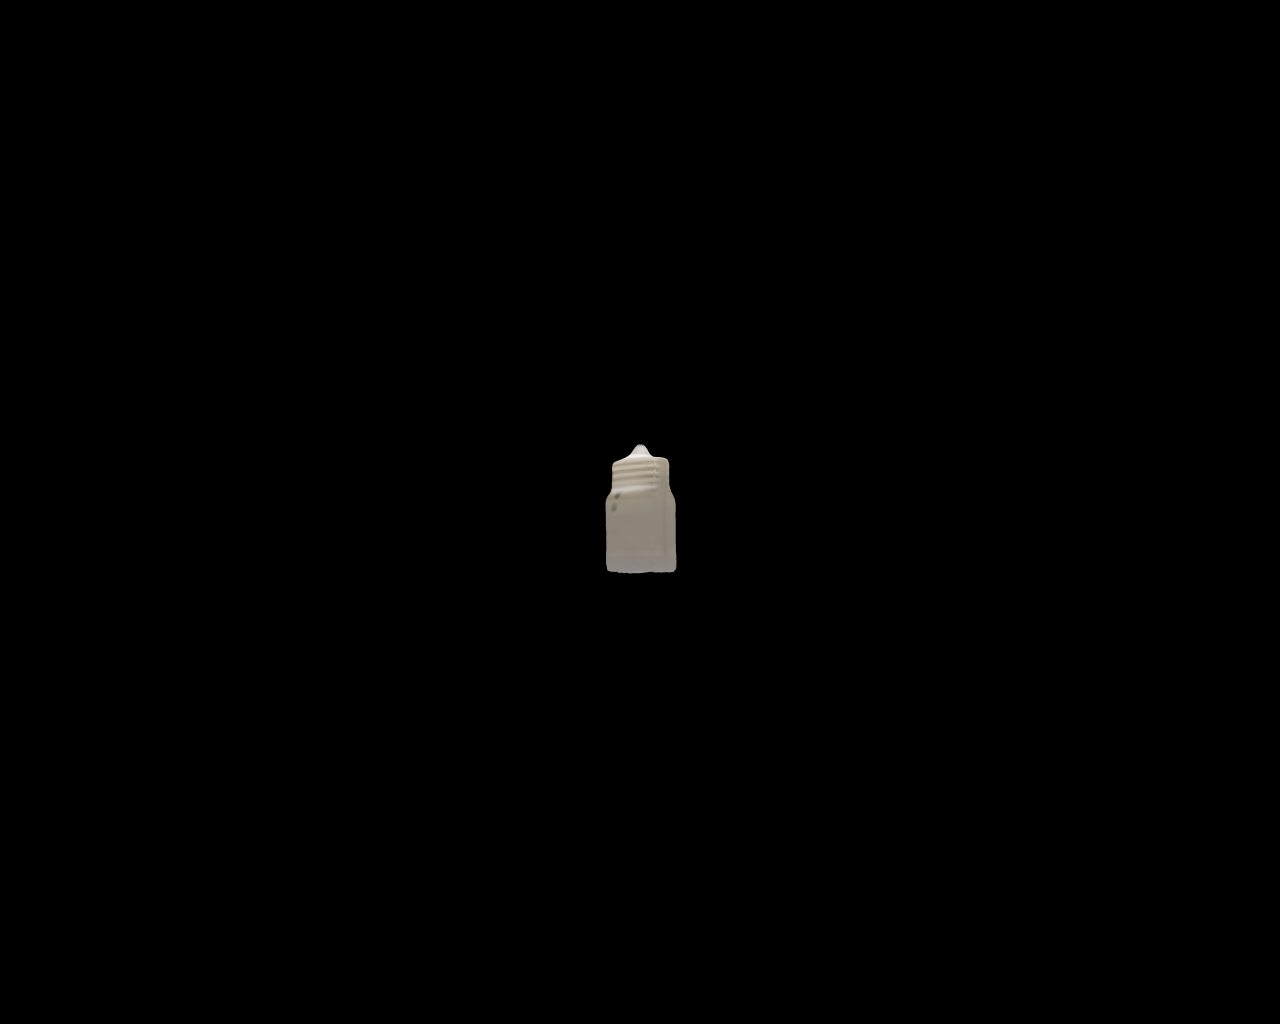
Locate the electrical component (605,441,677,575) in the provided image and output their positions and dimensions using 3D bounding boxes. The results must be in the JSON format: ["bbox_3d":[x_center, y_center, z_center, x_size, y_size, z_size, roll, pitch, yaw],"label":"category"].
[{"bbox_3d":[0.001,-0.003,0.650,0.043,0.081,0.043,0,-4,0],"label":"electrical component"}]
